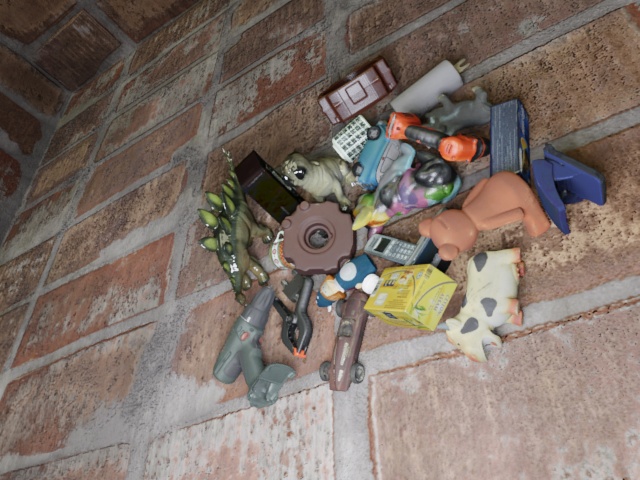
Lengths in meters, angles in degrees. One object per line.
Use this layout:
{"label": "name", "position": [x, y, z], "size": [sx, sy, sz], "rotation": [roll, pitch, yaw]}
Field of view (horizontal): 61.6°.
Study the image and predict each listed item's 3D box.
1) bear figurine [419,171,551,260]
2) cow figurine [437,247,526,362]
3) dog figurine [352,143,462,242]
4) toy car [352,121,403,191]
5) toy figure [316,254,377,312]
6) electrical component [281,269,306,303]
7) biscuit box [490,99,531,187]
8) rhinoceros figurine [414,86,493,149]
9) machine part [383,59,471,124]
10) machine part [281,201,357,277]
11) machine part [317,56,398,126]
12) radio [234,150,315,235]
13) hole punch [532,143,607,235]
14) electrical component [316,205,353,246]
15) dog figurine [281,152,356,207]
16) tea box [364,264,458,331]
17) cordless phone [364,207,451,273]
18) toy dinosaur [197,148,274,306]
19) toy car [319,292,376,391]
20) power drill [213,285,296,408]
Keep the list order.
{"label": "bear figurine", "position": [0.288, -0.028, 0.958], "size": [0.196, 0.131, 0.120], "rotation": [-41, 41, 4]}
{"label": "cow figurine", "position": [0.274, 0.109, 0.903], "size": [0.127, 0.085, 0.195], "rotation": [-2, 59, 32]}
{"label": "dog figurine", "position": [0.167, -0.080, 1.133], "size": [0.219, 0.108, 0.192], "rotation": [-52, 43, -1]}
{"label": "toy car", "position": [0.149, -0.185, 1.237], "size": [0.103, 0.109, 0.161], "rotation": [21, 82, 29]}
{"label": "toy figure", "position": [0.048, 0.089, 1.133], "size": [0.154, 0.057, 0.064], "rotation": [-38, 28, 12]}
{"label": "electrical component", "position": [-0.052, 0.108, 1.229], "size": [0.063, 0.021, 0.094], "rotation": [-46, 40, 0]}
{"label": "biscuit box", "position": [0.380, -0.189, 1.071], "size": [0.063, 0.059, 0.203], "rotation": [-13, 51, 35]}
{"label": "rhinoceros figurine", "position": [0.297, -0.265, 1.201], "size": [0.190, 0.073, 0.112], "rotation": [-14, 61, 30]}
{"label": "machine part", "position": [0.255, -0.350, 1.295], "size": [0.243, 0.079, 0.079], "rotation": [-36, 42, 11]}
{"label": "machine part", "position": [-0.002, -0.004, 1.192], "size": [0.179, 0.056, 0.179], "rotation": [-3, 73, 10]}
{"label": "machine part", "position": [0.098, -0.388, 1.401], "size": [0.201, 0.087, 0.201], "rotation": [-30, 19, 13]}
{"label": "radio", "position": [-0.101, -0.103, 1.285], "size": [0.073, 0.229, 0.131], "rotation": [-40, 36, 7]}
{"label": "hole punch", "position": [0.408, -0.083, 0.914], "size": [0.092, 0.142, 0.116], "rotation": [-48, 52, 5]}
{"label": "electrical component", "position": [0.035, -0.035, 1.251], "size": [0.102, 0.045, 0.078], "rotation": [-34, 41, 15]}
{"label": "dog figurine", "position": [-0.007, -0.172, 1.288], "size": [0.121, 0.190, 0.172], "rotation": [-22, 45, 26]}
{"label": "tea box", "position": [0.159, 0.102, 0.967], "size": [0.098, 0.068, 0.170], "rotation": [-59, 15, -13]}
{"label": "cordless phone", "position": [0.181, -0.004, 1.077], "size": [0.184, 0.088, 0.146], "rotation": [20, 72, 52]}
{"label": "toy dinosaur", "position": [-0.211, -0.037, 1.348], "size": [0.105, 0.198, 0.472], "rotation": [-26, 46, 18]}
{"label": "toy car", "position": [0.055, 0.193, 1.048], "size": [0.089, 0.053, 0.202], "rotation": [-3, 55, 35]}
{"label": "power drill", "position": [-0.133, 0.230, 1.131], "size": [0.232, 0.086, 0.208], "rotation": [-55, 44, 7]}
